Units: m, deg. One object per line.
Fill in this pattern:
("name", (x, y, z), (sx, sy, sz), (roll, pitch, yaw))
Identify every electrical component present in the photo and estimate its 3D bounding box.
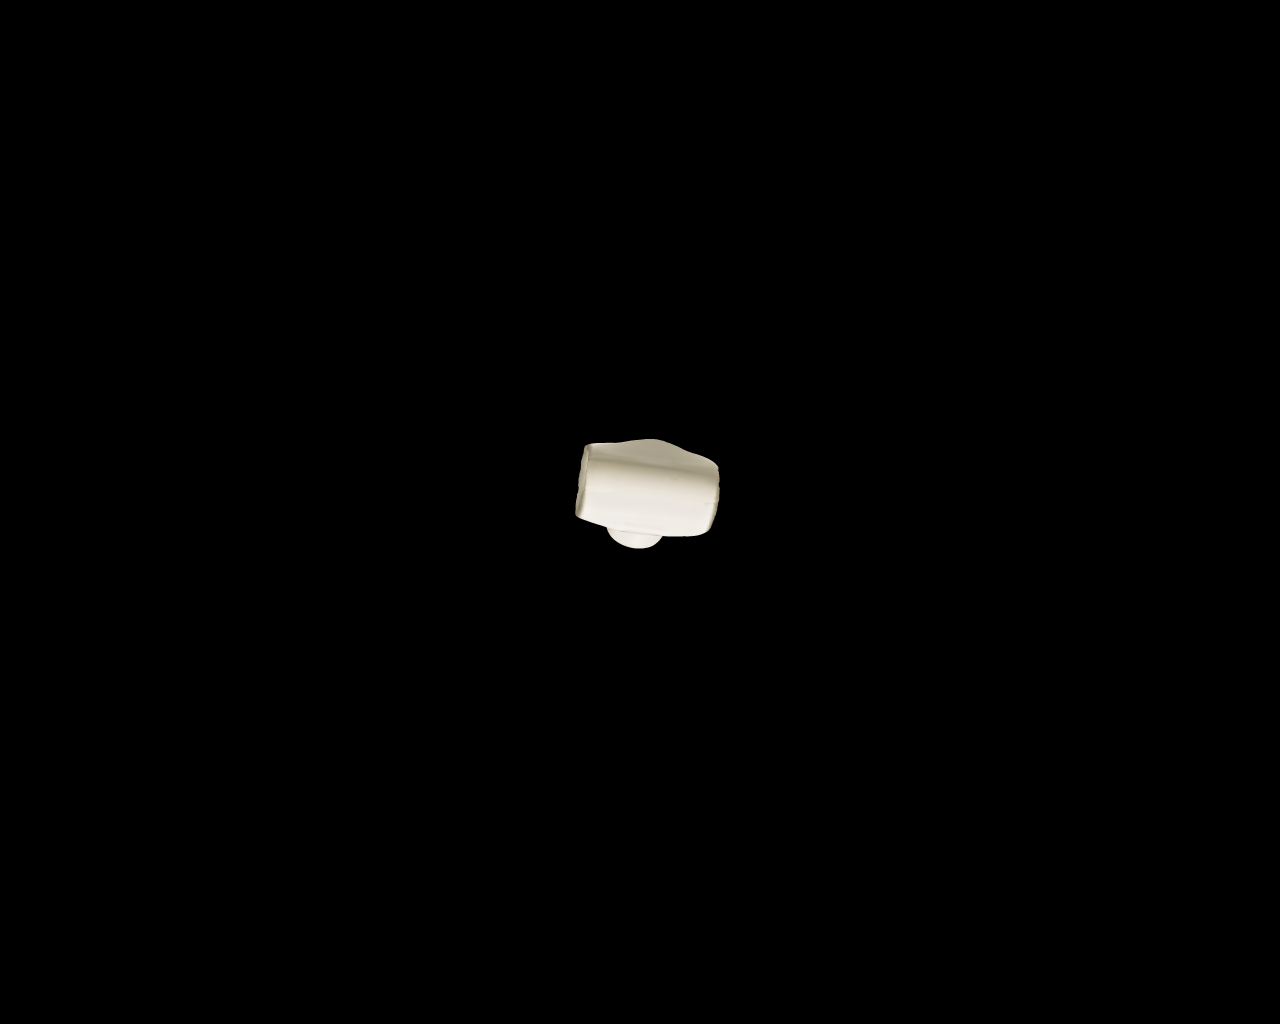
("electrical component", (0.001, -0.003, 0.650), (0.077, 0.043, 0.079), (7, -39, -9))
